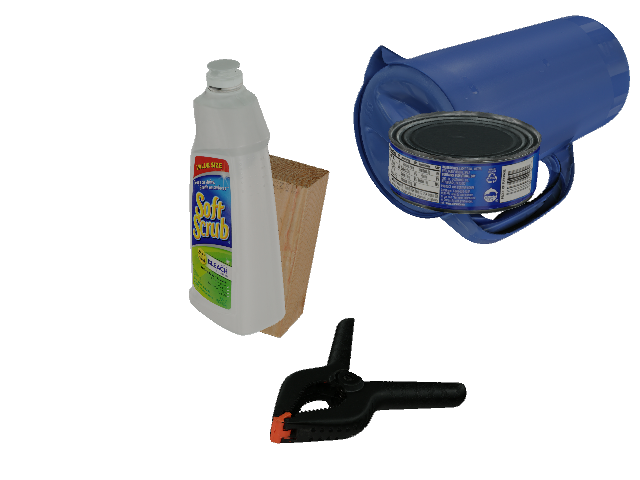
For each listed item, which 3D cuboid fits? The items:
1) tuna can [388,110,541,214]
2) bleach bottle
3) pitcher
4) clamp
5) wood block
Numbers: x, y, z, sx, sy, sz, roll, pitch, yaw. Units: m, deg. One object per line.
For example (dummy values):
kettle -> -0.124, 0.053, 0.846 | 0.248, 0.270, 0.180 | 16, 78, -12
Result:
tuna can -> 0.081, -0.045, 0.607 | 0.086, 0.034, 0.086 | 0, 24, 0
bleach bottle -> -0.083, -0.042, 0.967 | 0.068, 0.251, 0.103 | -23, 35, -33
pitcher -> 0.162, -0.109, 0.932 | 0.242, 0.149, 0.145 | -24, 36, -33
clamp -> 0.035, 0.151, 1.051 | 0.165, 0.036, 0.209 | 24, 31, 27
wood block -> -0.060, 0.005, 1.374 | 0.090, 0.206, 0.090 | 16, 22, 13
